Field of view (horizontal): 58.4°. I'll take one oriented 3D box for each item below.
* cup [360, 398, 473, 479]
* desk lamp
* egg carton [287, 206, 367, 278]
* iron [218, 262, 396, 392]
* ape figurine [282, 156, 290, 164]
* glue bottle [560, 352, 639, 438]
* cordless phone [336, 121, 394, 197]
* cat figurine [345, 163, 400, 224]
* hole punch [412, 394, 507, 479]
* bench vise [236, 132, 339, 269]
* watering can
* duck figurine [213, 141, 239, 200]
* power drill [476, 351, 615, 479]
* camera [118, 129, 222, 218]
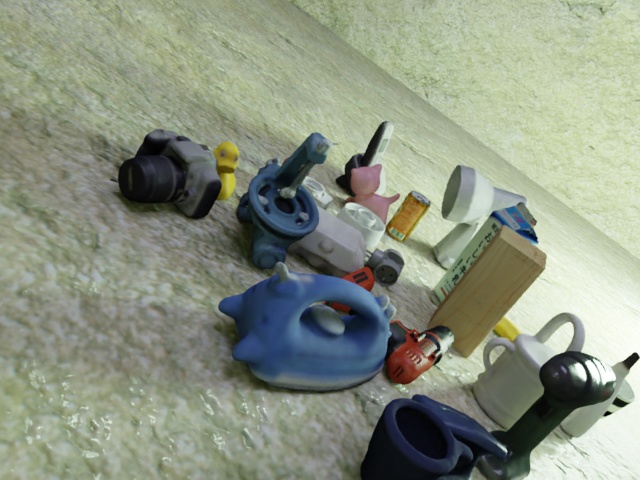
[{"bbox_3d":[0.098,0.240,0.624,0.118,0.095,0.091,24,27,-18],"label":"cup"},{"bbox_3d":[0.335,-0.036,1.249,0.203,0.213,0.118,28,26,-10],"label":"desk lamp"},{"bbox_3d":[0.009,0.003,0.973,0.150,0.069,0.107,31,25,-5],"label":"egg carton"},{"bbox_3d":[0.013,0.102,0.717,0.259,0.141,0.118,14,31,-34],"label":"iron"},{"bbox_3d":[-0.034,-0.158,1.185,0.076,0.092,0.078,38,26,11],"label":"ape figurine"},{"bbox_3d":[0.460,0.245,0.940,0.037,0.173,0.078,32,25,-2],"label":"glue bottle"},{"bbox_3d":[0.133,-0.188,1.322,0.094,0.185,0.148,39,26,14],"label":"cordless phone"},{"bbox_3d":[0.110,-0.105,1.225,0.128,0.117,0.067,28,25,-9],"label":"cat figurine"},{"bbox_3d":[0.159,0.236,0.705,0.109,0.091,0.101,27,26,-11],"label":"hole punch"},{"bbox_3d":[-0.061,-0.092,0.886,0.122,0.219,0.207,10,34,-40],"label":"bench vise"},{"bbox_3d":[0.335,0.191,0.867,0.173,0.194,0.100,19,28,-27],"label":"watering can"},{"bbox_3d":[-0.170,-0.131,0.987,0.078,0.086,0.104,18,29,-29],"label":"duck figurine"},{"bbox_3d":[0.289,0.224,0.740,0.230,0.208,0.075,4,38,-46],"label":"power drill"},{"bbox_3d":[-0.233,-0.109,0.858,0.143,0.100,0.137,44,27,22],"label":"camera"}]
